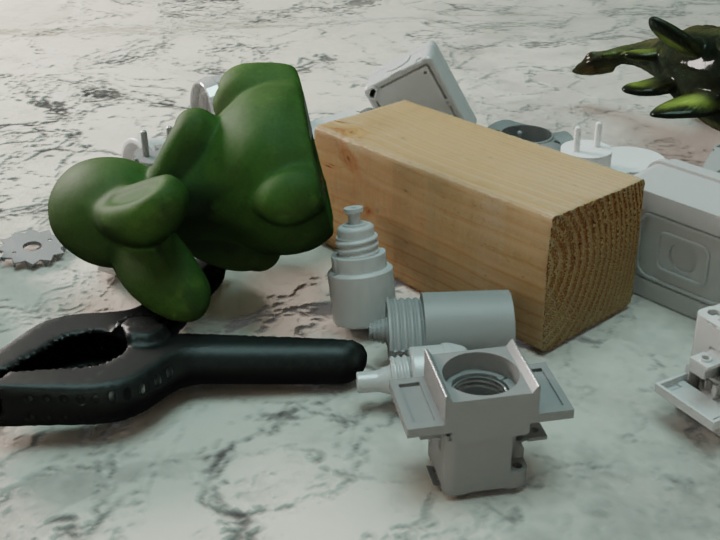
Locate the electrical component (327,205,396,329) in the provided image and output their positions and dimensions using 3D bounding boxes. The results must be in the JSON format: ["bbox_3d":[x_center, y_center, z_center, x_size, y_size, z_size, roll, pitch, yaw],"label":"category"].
[{"bbox_3d":[0.000,0.000,0.654,0.040,0.078,0.040,-6,15,2],"label":"electrical component"}]

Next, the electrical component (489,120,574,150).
[{"bbox_3d":[0.146,-0.089,0.850,0.079,0.044,0.077,-11,29,-20],"label":"electrical component"}]

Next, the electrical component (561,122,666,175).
[{"bbox_3d":[0.164,-0.072,0.785,0.138,0.073,0.052,-14,31,-24],"label":"electrical component"}]

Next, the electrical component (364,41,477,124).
[{"bbox_3d":[0.055,-0.131,0.887,0.062,0.096,0.061,-24,22,19],"label":"electrical component"}]

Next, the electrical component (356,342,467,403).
[{"bbox_3d":[0.029,0.058,0.583,0.061,0.035,0.035,-5,28,-3],"label":"electrical component"}]

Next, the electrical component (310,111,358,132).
[{"bbox_3d":[-0.012,-0.081,0.833,0.100,0.048,0.100,-21,34,-34],"label":"electrical component"}]

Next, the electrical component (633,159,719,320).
[{"bbox_3d":[0.218,-0.017,0.676,0.057,0.078,0.113,-26,37,-34],"label":"electrical component"}]

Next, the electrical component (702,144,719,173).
[{"bbox_3d":[0.291,-0.041,0.742,0.113,0.057,0.078,13,31,24],"label":"electrical component"}]

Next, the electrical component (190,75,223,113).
[{"bbox_3d":[-0.113,-0.143,0.944,0.057,0.058,0.078,-13,32,-27],"label":"electrical component"}]

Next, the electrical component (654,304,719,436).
[{"bbox_3d":[0.201,0.049,0.565,0.081,0.063,0.042,-15,32,-27],"label":"electrical component"}]

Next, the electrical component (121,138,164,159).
[{"bbox_3d":[-0.152,-0.089,0.860,0.065,0.044,0.044,-18,32,-39],"label":"electrical component"}]

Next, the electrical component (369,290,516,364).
[{"bbox_3d":[0.046,0.034,0.619,0.081,0.043,0.043,-2,28,-2],"label":"electrical component"}]

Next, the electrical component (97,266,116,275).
[{"bbox_3d":[-0.149,-0.021,0.726,0.055,0.048,0.066,-1,27,-18],"label":"electrical component"}]

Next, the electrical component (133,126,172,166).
[{"bbox_3d":[-0.144,-0.066,0.777,0.066,0.076,0.047,-13,30,-23],"label":"electrical component"}]

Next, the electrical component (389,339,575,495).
[{"bbox_3d":[0.057,0.073,0.522,0.081,0.063,0.042,-5,28,-9],"label":"electrical component"}]
